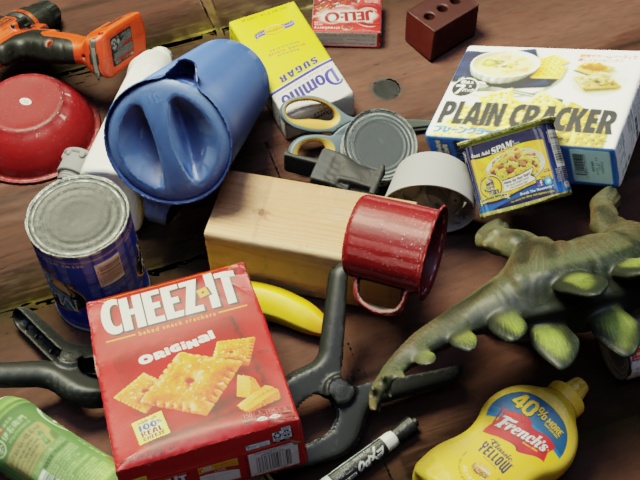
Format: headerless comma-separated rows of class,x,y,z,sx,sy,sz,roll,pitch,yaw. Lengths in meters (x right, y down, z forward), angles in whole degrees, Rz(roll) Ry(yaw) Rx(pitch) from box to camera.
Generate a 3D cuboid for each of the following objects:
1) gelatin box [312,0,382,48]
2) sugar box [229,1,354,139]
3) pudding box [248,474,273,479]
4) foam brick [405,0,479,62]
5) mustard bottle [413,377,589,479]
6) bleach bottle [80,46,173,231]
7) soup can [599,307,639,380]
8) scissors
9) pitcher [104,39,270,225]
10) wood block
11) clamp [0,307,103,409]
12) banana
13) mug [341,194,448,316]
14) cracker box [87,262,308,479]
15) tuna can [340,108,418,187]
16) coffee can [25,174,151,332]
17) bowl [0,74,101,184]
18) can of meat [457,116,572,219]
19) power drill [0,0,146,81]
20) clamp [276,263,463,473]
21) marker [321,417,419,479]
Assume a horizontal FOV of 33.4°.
gelatin box,0.035,-0.282,1.364,0.089,0.030,0.073,2,55,3
sugar box,-0.036,-0.211,1.306,0.093,0.048,0.176,-22,56,-13
pudding box,-0.100,0.222,0.994,0.090,0.039,0.114,-37,62,-6
foam brick,0.152,-0.273,1.341,0.078,0.051,0.053,-34,60,-21
mustard bottle,0.185,0.193,1.005,0.191,0.058,0.096,-36,62,-22
bleach bottle,-0.211,-0.131,1.235,0.068,0.103,0.250,7,47,3
soup can,0.338,0.096,1.064,0.102,0.068,0.068,-14,55,-8
scissors,0.047,-0.115,1.248,0.201,0.016,0.096,13,86,-13
pitcher,-0.135,-0.131,1.165,0.149,0.145,0.242,-27,15,21
wood block,-0.007,0.001,1.128,0.206,0.090,0.090,11,56,9
clamp,-0.256,0.121,1.071,0.171,0.039,0.120,15,38,-6
banana,-0.087,0.073,1.113,0.198,0.037,0.069,-3,69,0
mug,0.067,0.015,1.015,0.081,0.093,0.117,14,84,16
cracker box,-0.119,0.127,0.986,0.164,0.072,0.214,-14,43,-9
tuna can,0.066,-0.104,1.216,0.086,0.034,0.086,2,77,-7
coffee can,-0.234,0.016,1.092,0.103,0.140,0.103,-1,55,1
bowl,-0.344,-0.145,1.262,0.162,0.055,0.162,-1,55,1
can of meat,0.204,-0.074,1.109,0.102,0.057,0.084,-16,89,25
power drill,-0.311,-0.246,1.295,0.188,0.057,0.184,5,33,18
clamp,0.014,0.136,1.037,0.210,0.036,0.164,-41,86,-12
marker,0.047,0.208,1.022,0.121,0.020,0.020,-32,60,-20
